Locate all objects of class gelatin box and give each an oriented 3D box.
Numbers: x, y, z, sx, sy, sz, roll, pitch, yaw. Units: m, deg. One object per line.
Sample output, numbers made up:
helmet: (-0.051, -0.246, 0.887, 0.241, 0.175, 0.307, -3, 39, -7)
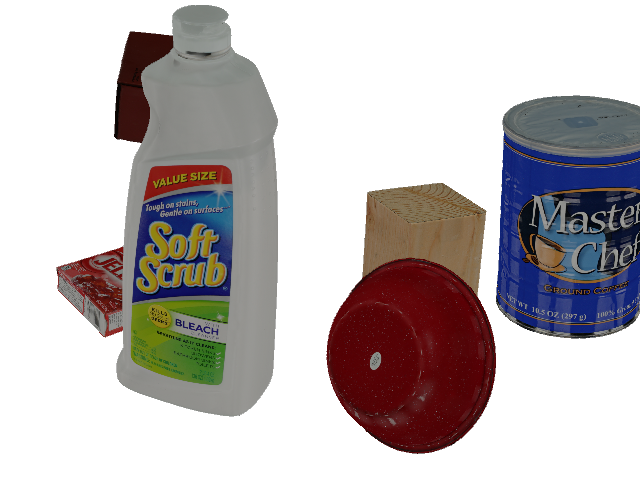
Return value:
gelatin box: (-0.189, 0.045, 0.980, 0.073, 0.030, 0.089, -19, 40, -36)

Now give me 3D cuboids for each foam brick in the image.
foam brick: (-0.127, -0.117, 0.818, 0.053, 0.051, 0.078, 7, 40, -5)

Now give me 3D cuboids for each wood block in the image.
wood block: (0.101, 0.056, 1.091, 0.090, 0.206, 0.091, -8, 25, -23)

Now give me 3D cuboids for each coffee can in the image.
coffee can: (0.176, -0.018, 0.741, 0.103, 0.140, 0.103, -2, 26, 1)

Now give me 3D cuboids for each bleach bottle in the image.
bleach bottle: (-0.075, -0.015, 0.627, 0.103, 0.251, 0.068, 14, 35, 17)

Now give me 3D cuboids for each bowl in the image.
bowl: (0.059, 0.095, 0.865, 0.162, 0.162, 0.055, 0, -2, 39)
